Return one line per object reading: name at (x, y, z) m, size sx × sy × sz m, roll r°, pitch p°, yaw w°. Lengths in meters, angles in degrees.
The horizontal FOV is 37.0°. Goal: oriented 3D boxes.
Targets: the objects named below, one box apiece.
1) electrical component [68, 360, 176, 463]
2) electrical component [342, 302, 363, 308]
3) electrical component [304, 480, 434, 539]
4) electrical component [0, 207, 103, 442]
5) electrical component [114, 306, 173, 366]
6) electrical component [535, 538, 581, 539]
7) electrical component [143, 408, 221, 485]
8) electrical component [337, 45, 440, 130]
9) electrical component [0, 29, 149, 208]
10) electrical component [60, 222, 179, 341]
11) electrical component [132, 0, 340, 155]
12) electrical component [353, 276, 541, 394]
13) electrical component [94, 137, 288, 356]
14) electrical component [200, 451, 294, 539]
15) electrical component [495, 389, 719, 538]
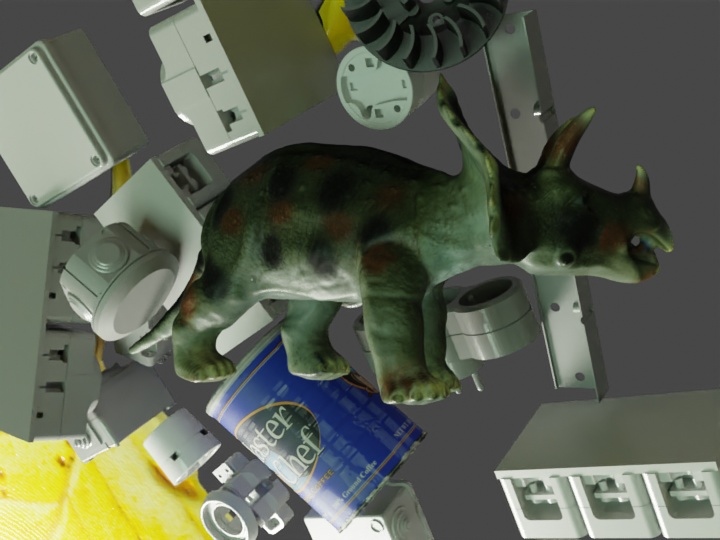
electrical component at (-0.227, 0.125, 0.965) m, size 0.062 × 0.096 × 0.061 m, roll -29°, pitch 95°, yaw 40°
electrical component at (0.000, 0.000, 0.783) m, size 0.040 × 0.046 × 0.040 m, roll 15°, pitch 122°, yaw 25°
electrical component at (0.010, 0.227, 0.902) m, size 0.100 × 0.048 × 0.099 m, roll -10°, pitch 109°, yaw 35°
electrical component at (-0.270, 0.043, 0.916) m, size 0.105 × 0.060 × 0.186 m, roll 7°, pitch 91°, yaw 46°
electrical component at (-0.187, 0.045, 0.932) m, size 0.081 × 0.042 × 0.063 m, roll 20°, pitch 128°, yaw 23°
electrical component at (0.154, 0.254, 0.813) m, size 0.099 × 0.064 × 0.099 m, roll 15°, pitch 123°, yaw 25°
electrical component at (-0.161, 0.158, 0.970) m, size 0.047 × 0.055 × 0.055 m, roll 46°, pitch 130°, yaw 8°
electrical component at (0.020, -0.125, 0.701) m, size 0.055 × 0.047 × 0.055 m, roll 15°, pitch 122°, yaw 25°
electrical component at (-0.243, -0.120, 0.866) m, size 0.109 × 0.056 × 0.108 m, roll -22°, pitch 102°, yaw 39°
electrical component at (-0.178, 0.008, 0.798) m, size 0.051 × 0.080 × 0.080 m, roll 38°, pitch 130°, yaw 16°
electrical component at (-0.095, -0.181, 0.705) m, size 0.060 × 0.105 × 0.186 m, roll -15°, pitch 106°, yaw 38°
electrical component at (0.066, 0.055, 0.767) m, size 0.138 × 0.052 × 0.073 m, roll -12°, pitch 108°, yaw 37°
electrical component at (-0.121, -0.016, 0.842) m, size 0.089 × 0.062 × 0.150 m, roll -34°, pitch 94°, yaw 40°
electrical component at (-0.105, 0.210, 0.959) m, size 0.078 × 0.057 × 0.058 m, roll 48°, pitch 130°, yaw 1°
electrical component at (0.181, 0.132, 0.711) m, size 0.150 × 0.089 × 0.061 m, roll -11°, pitch 109°, yaw 36°
